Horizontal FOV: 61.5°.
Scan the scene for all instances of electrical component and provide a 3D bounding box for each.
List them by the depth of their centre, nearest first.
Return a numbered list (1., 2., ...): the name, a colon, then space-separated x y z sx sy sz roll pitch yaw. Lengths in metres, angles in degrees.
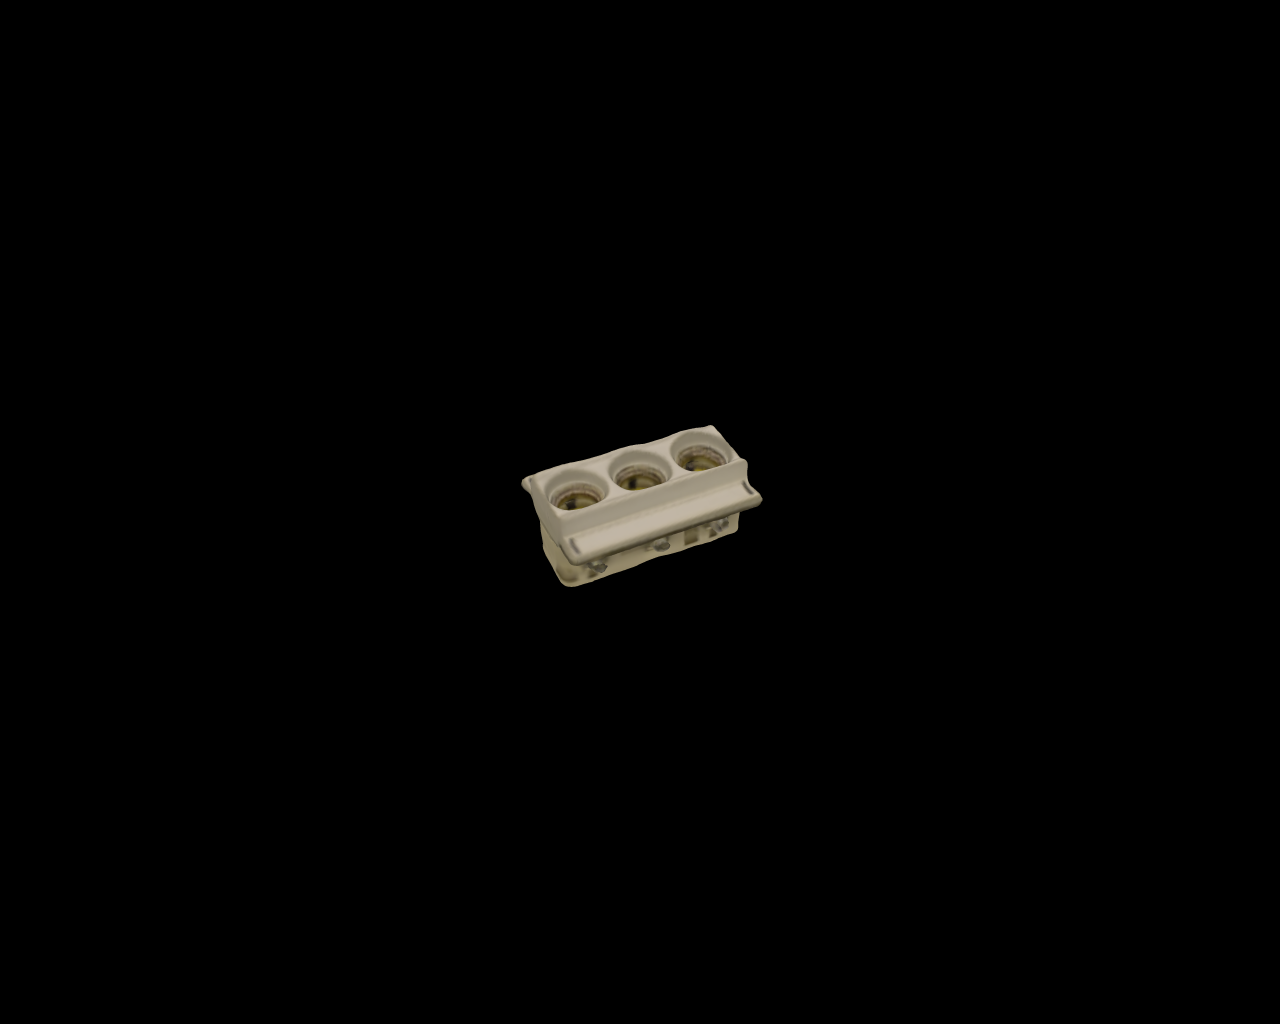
1. electrical component: 0.001 -0.003 0.650 0.121 0.063 0.079 -18 44 -19
